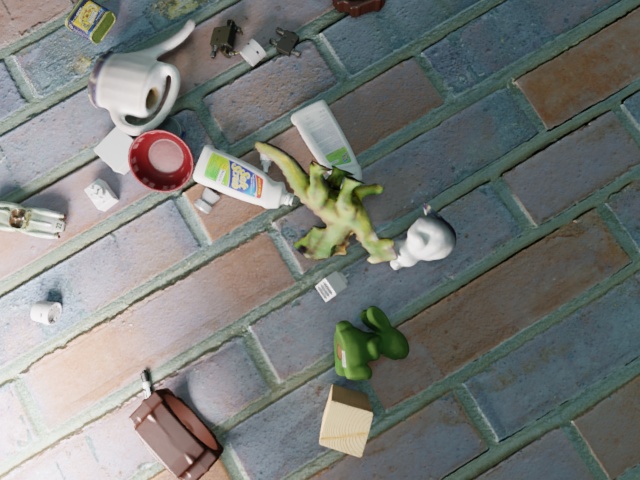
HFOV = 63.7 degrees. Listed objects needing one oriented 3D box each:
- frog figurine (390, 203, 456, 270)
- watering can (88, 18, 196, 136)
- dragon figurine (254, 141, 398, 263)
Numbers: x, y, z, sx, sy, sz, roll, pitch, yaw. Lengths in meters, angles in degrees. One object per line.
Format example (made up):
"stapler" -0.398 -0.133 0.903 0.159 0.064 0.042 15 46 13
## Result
"frog figurine" 0.236 0.015 1.208 0.124 0.135 0.160 40 83 27
"watering can" -0.458 -0.434 1.326 0.224 0.103 0.352 14 76 6
"dragon figurine" 0.004 -0.062 1.226 0.411 0.123 0.240 22 106 10
